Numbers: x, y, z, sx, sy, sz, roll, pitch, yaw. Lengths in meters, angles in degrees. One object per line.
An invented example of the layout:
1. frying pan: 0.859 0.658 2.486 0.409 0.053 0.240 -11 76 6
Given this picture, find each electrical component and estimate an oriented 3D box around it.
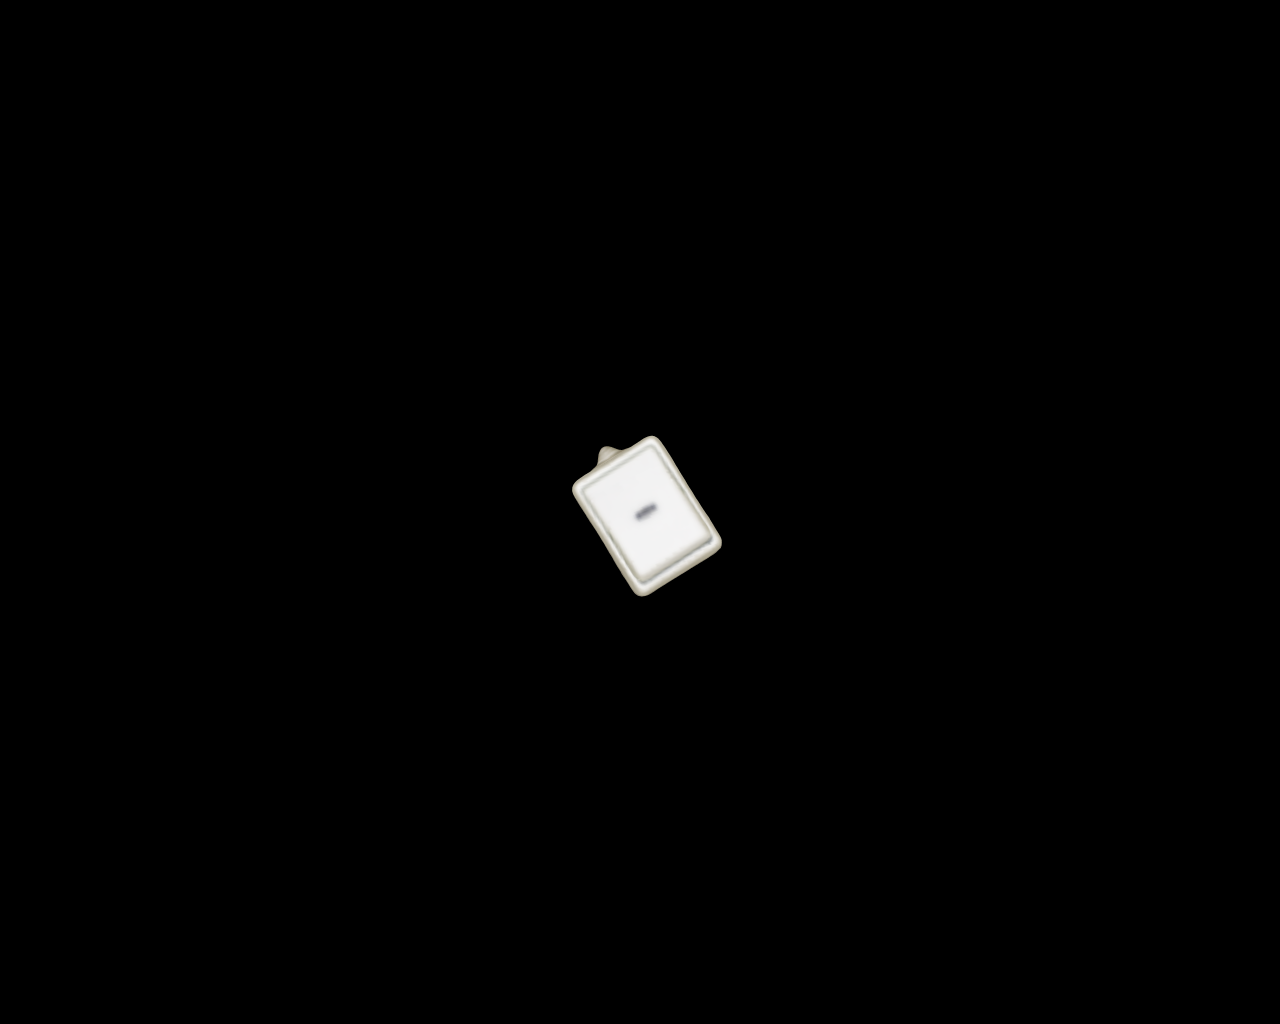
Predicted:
1. electrical component: 0.001 -0.003 0.650 0.062 0.096 0.061 -32 -4 -2
